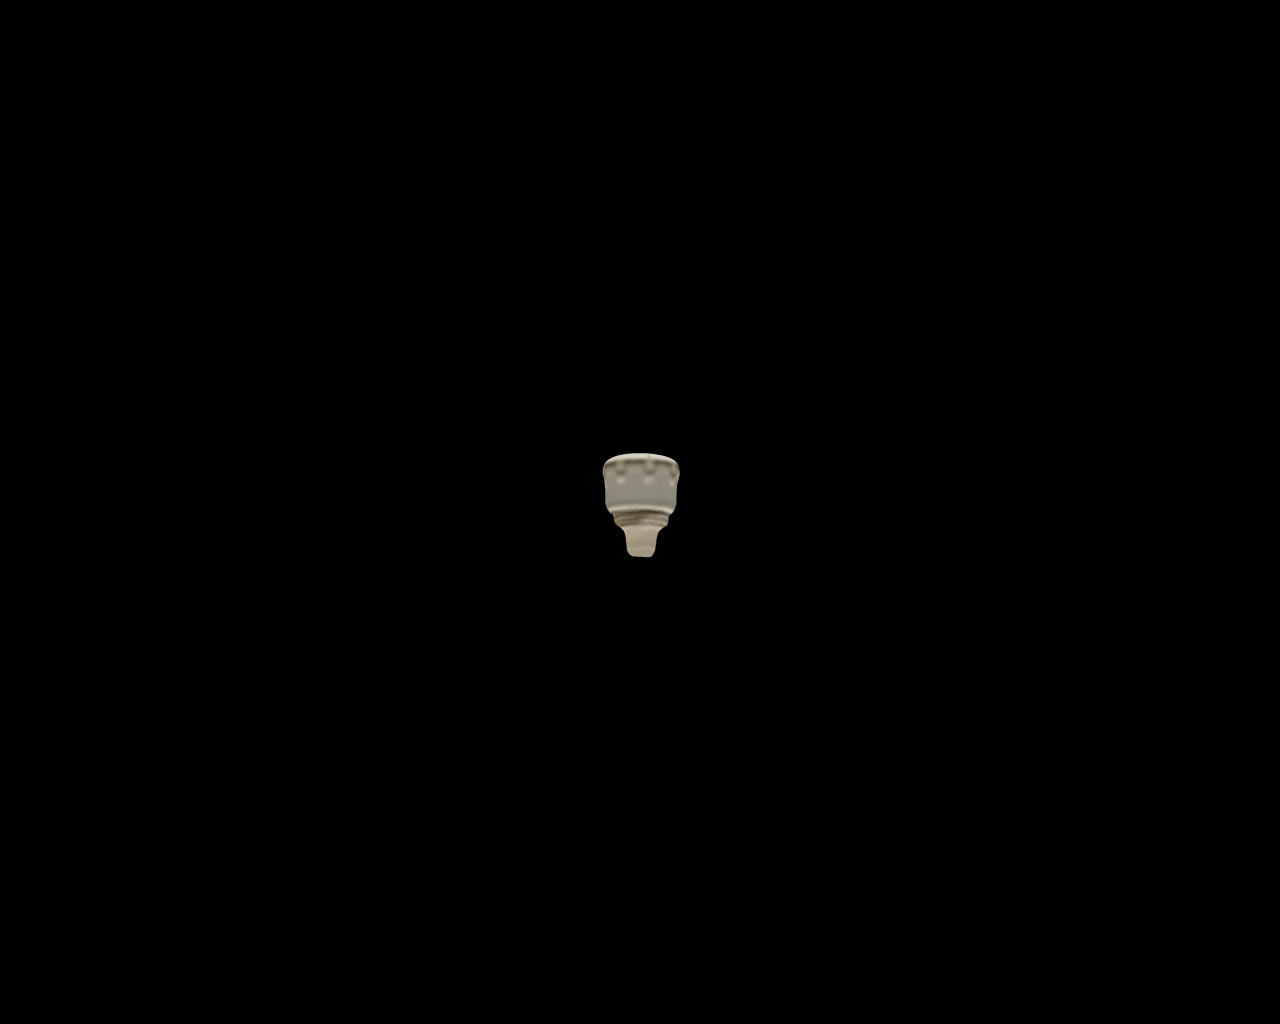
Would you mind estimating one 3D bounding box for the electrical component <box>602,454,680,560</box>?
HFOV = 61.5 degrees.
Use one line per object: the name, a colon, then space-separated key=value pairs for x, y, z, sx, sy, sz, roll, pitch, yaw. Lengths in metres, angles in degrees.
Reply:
electrical component: x=0.001 y=-0.003 z=0.650 sx=0.048 sy=0.062 sz=0.048 roll=0 pitch=-9 yaw=0
